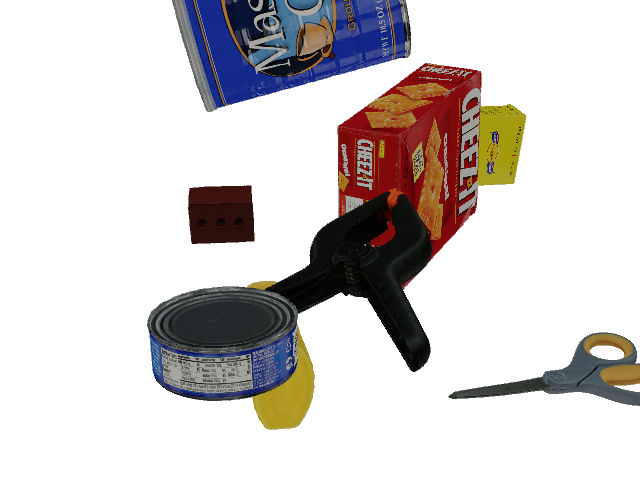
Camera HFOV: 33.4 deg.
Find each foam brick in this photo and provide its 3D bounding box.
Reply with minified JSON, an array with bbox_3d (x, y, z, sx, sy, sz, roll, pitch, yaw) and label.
[{"bbox_3d":[-0.119,-0.031,1.278,0.078,0.053,0.051,-3,29,-3],"label":"foam brick"}]

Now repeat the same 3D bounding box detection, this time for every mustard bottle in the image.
[{"bbox_3d":[-0.051,0.095,1.060,0.058,0.096,0.192,-4,28,-11],"label":"mustard bottle"}]

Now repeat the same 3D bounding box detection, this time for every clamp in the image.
[{"bbox_3d":[0.016,0.025,0.795,0.165,0.036,0.209,0,32,18],"label":"clamp"}]

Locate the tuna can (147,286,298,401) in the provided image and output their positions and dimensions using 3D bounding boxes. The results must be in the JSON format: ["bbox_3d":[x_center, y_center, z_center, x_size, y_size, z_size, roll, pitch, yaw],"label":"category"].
[{"bbox_3d":[-0.055,0.058,0.612,0.086,0.034,0.086,-2,20,0],"label":"tuna can"}]

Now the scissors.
[{"bbox_3d":[0.195,0.105,0.882,0.201,0.016,0.096,4,29,-9],"label":"scissors"}]

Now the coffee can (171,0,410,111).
[{"bbox_3d":[-0.022,-0.152,0.705,0.140,0.103,0.103,-15,0,-1],"label":"coffee can"}]

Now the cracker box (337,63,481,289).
[{"bbox_3d":[0.092,-0.065,1.044,0.072,0.164,0.213,12,29,25],"label":"cracker box"}]

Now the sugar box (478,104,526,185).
[{"bbox_3d":[0.153,-0.111,1.273,0.176,0.093,0.048,-6,27,-21],"label":"sugar box"}]
